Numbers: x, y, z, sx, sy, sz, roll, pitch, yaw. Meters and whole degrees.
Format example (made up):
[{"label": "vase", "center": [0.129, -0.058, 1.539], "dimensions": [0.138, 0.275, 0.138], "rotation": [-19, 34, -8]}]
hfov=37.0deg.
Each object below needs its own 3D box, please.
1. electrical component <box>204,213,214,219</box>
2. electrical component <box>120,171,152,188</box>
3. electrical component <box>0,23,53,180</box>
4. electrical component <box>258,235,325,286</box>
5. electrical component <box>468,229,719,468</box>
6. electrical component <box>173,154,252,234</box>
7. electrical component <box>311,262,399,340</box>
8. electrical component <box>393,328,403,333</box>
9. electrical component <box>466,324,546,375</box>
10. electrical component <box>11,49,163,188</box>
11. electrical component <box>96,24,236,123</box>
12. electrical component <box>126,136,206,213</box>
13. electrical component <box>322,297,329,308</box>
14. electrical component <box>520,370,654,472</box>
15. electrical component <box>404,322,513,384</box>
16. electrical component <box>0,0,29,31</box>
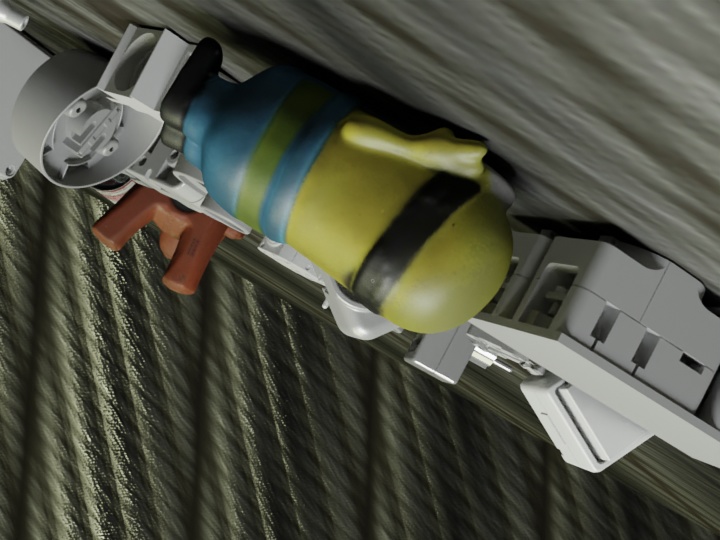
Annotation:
[{"label": "electrical component", "center": [-0.127, -0.072, 0.968], "dimensions": [0.077, 0.044, 0.079], "rotation": [29, 174, -3]}, {"label": "electrical component", "center": [-0.199, -0.108, 0.941], "dimensions": [0.057, 0.058, 0.078], "rotation": [20, 170, 38]}, {"label": "electrical component", "center": [-0.304, -0.145, 0.863], "dimensions": [0.056, 0.108, 0.109], "rotation": [28, 175, 31]}, {"label": "electrical component", "center": [-0.049, -0.024, 0.980], "dimensions": [0.080, 0.051, 0.080], "rotation": [28, 174, 3]}, {"label": "electrical component", "center": [0.158, 0.046, 0.565], "dimensions": [0.186, 0.060, 0.105], "rotation": [31, 174, -21]}, {"label": "electrical component", "center": [-0.084, -0.061, 0.781], "dimensions": [0.108, 0.060, 0.108], "rotation": [28, 174, 3]}, {"label": "electrical component", "center": [0.000, 0.000, 0.773], "dimensions": [0.059, 0.054, 0.095], "rotation": [176, 71, -79]}, {"label": "electrical component", "center": [0.032, 0.019, 0.923], "dimensions": [0.108, 0.060, 0.108], "rotation": [28, 174, 3]}, {"label": "electrical component", "center": [0.101, 0.026, 0.651], "dimensions": [0.081, 0.063, 0.042], "rotation": [23, 173, 42]}, {"label": "electrical component", "center": [-0.194, -0.105, 0.762], "dimensions": [0.064, 0.099, 0.099], "rotation": [33, 176, 20]}, {"label": "electrical component", "center": [-0.106, -0.104, 0.612], "dimensions": [0.064, 0.042, 0.081], "rotation": [31, 174, -40]}, {"label": "electrical component", "center": [-0.142, -0.085, 0.884], "dimensions": [0.095, 0.053, 0.059], "rotation": [23, 172, 42]}, {"label": "electrical component", "center": [-0.006, -0.002, 0.843], "dimensions": [0.047, 0.076, 0.066], "rotation": [32, 173, -28]}, {"label": "electrical component", "center": [0.159, 0.072, 0.660], "dimensions": [0.061, 0.096, 0.061], "rotation": [58, 171, -2]}, {"label": "electrical component", "center": [0.088, 0.050, 0.817], "dimensions": [0.076, 0.083, 0.047], "rotation": [29, 174, -4]}, {"label": "electrical component", "center": [-0.246, -0.175, 0.698], "dimensions": [0.061, 0.035, 0.035], "rotation": [27, 174, -7]}]
